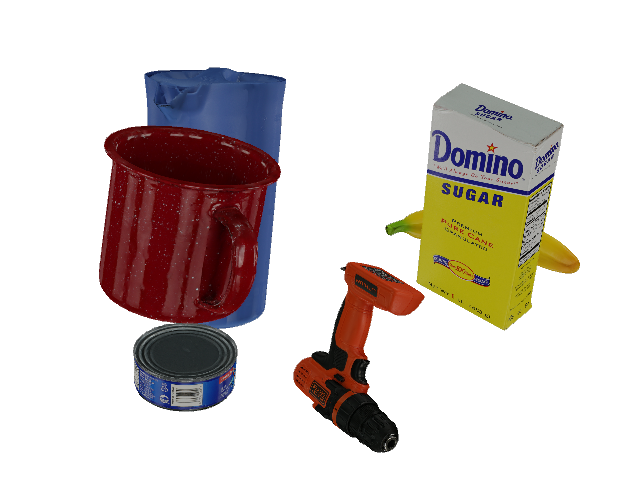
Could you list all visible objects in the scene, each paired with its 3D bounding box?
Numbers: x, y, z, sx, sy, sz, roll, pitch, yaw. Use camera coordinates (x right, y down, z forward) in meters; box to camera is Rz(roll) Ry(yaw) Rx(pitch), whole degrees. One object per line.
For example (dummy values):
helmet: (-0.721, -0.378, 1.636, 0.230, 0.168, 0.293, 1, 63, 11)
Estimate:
power drill: (0.052, 0.133, 1.249, 0.057, 0.188, 0.185, 13, 13, -41)
banana: (0.170, -0.002, 1.102, 0.198, 0.037, 0.069, 10, 36, 15)
sugar box: (0.127, -0.024, 0.828, 0.093, 0.176, 0.048, 28, 47, 32)
pitcher: (-0.098, -0.046, 1.039, 0.149, 0.243, 0.145, -2, 15, -17)
tuna can: (-0.112, 0.105, 0.886, 0.086, 0.034, 0.086, 4, 27, -2)
mug: (-0.067, -0.003, 0.563, 0.093, 0.081, 0.117, -5, 27, -37)
